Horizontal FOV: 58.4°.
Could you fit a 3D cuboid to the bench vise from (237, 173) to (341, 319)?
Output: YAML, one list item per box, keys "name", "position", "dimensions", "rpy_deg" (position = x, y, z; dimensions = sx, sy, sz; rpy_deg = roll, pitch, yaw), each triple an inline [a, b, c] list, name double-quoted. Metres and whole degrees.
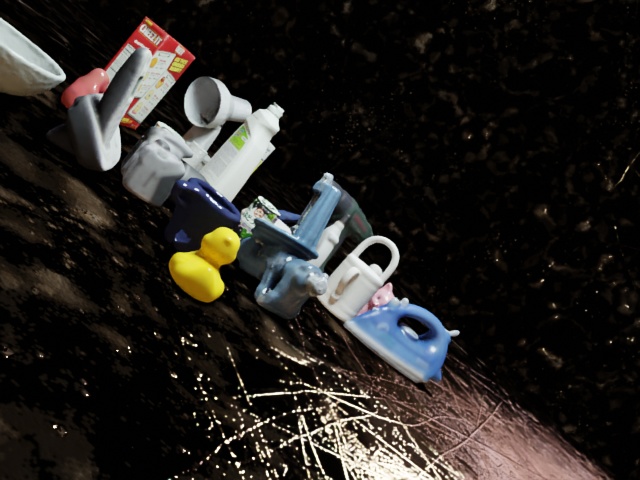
- name: "bench vise"
  position: [-0.022, 0.007, 0.915]
  dimensions: [0.206, 0.219, 0.122]
  rpy_deg: [45, 7, 32]

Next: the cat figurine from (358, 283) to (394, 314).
- name: "cat figurine"
  position: [0.124, 0.141, 1.346]
  dimensions: [0.127, 0.117, 0.067]
  rpy_deg: [45, 7, 33]

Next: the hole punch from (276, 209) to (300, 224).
- name: "hole punch"
  position: [-0.107, -0.051, 1.390]
  dimensions: [0.101, 0.091, 0.109]
  rpy_deg: [42, 6, 9]

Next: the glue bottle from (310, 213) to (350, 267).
- name: "glue bottle"
  position: [0.012, 0.005, 1.353]
  dimensions: [0.037, 0.173, 0.078]
  rpy_deg: [38, 7, -29]

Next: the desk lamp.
- name: "desk lamp"
  position: [-0.279, -0.294, 1.466]
  dimensions: [0.117, 0.213, 0.204]
  rpy_deg: [44, 7, 21]

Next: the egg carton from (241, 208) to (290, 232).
- name: "egg carton"
  position: [-0.106, -0.010, 1.217]
  dimensions: [0.150, 0.069, 0.107]
  rpy_deg: [42, 6, 5]

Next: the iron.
- name: "iron"
  position: [0.184, 0.195, 1.226]
  dimensions: [0.259, 0.141, 0.118]
  rpy_deg: [38, 7, -28]

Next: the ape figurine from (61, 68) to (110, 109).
- name: "ape figurine"
  position: [-0.412, -0.266, 1.026]
  dimensions: [0.077, 0.092, 0.076]
  rpy_deg: [44, 7, 26]

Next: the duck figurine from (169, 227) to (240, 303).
- name: "duck figurine"
  position: [-0.137, 0.024, 0.723]
  dimensions: [0.078, 0.086, 0.104]
  rpy_deg: [39, 6, -17]

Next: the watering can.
- name: "watering can"
  position: [0.089, 0.075, 1.241]
  dimensions: [0.101, 0.194, 0.173]
  rpy_deg: [41, 6, -4]

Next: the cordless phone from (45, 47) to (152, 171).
- name: "cordless phone"
  position: [-0.293, -0.195, 0.833]
  dimensions: [0.094, 0.185, 0.147]
  rpy_deg: [39, 6, -19]

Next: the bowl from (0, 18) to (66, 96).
- name: "bowl"
  position: [-0.450, -0.255, 0.799]
  dimensions: [0.167, 0.074, 0.167]
  rpy_deg: [41, 6, -5]

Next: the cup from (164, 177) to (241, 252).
- name: "cup"
  position: [-0.179, -0.029, 0.794]
  dimensions: [0.091, 0.095, 0.118]
  rpy_deg: [45, 7, 32]

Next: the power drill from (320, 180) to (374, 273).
- name: "power drill"
  position: [0.027, -0.022, 1.465]
  dimensions: [0.231, 0.208, 0.075]
  rpy_deg: [36, 8, -38]

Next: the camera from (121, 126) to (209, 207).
- name: "camera"
  position: [-0.242, -0.110, 0.940]
  dimensions: [0.137, 0.100, 0.143]
  rpy_deg: [38, 7, -28]
